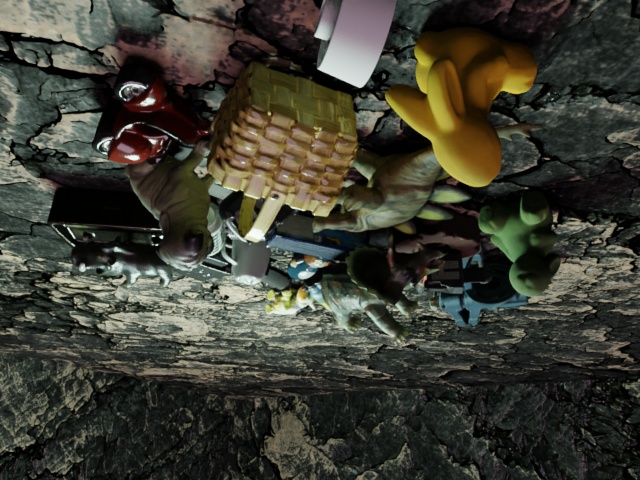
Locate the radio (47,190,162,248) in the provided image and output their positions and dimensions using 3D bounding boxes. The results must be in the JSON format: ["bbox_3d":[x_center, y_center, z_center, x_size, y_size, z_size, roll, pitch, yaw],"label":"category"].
[{"bbox_3d":[-0.379,-0.030,1.027,0.230,0.073,0.131,5,156,-5],"label":"radio"}]

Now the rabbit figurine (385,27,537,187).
[{"bbox_3d":[0.160,-0.146,0.592,0.162,0.173,0.122,17,156,-38],"label":"rabbit figurine"}]

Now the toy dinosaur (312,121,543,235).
[{"bbox_3d":[0.120,-0.082,0.833,0.198,0.105,0.471,4,166,-21],"label":"toy dinosaur"}]

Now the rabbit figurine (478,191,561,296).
[{"bbox_3d":[0.360,0.024,0.951,0.121,0.170,0.159,-11,152,30],"label":"rabbit figurine"}]

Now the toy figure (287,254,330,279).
[{"bbox_3d":[-0.015,0.044,1.181,0.064,0.058,0.154,-28,177,-40],"label":"toy figure"}]

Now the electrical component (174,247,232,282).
[{"bbox_3d":[-0.264,0.045,1.206,0.115,0.058,0.134,20,151,-37],"label":"electrical component"}]

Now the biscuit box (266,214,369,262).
[{"bbox_3d":[-0.002,-0.003,1.064,0.202,0.059,0.063,13,153,-21],"label":"biscuit box"}]

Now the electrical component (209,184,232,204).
[{"bbox_3d":[-0.169,-0.090,0.935,0.063,0.021,0.094,20,150,-34],"label":"electrical component"}]

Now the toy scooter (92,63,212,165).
[{"bbox_3d":[-0.227,-0.154,0.736,0.135,0.075,0.184,18,147,-28],"label":"toy scooter"}]

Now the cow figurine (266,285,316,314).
[{"bbox_3d":[-0.061,0.162,1.430,0.098,0.068,0.167,18,156,-42],"label":"cow figurine"}]

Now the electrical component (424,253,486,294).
[{"bbox_3d":[0.261,0.066,1.042,0.119,0.075,0.047,1,160,14],"label":"electrical component"}]

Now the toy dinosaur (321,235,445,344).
[{"bbox_3d":[0.072,0.097,1.068,0.192,0.131,0.405,51,150,-15],"label":"toy dinosaur"}]

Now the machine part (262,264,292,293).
[{"bbox_3d":[-0.130,0.091,1.320,0.084,0.039,0.138,-27,141,35],"label":"machine part"}]

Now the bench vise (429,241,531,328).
[{"bbox_3d":[0.338,0.090,1.181,0.224,0.129,0.240,0,137,29],"label":"bench vise"}]

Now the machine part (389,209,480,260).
[{"bbox_3d":[0.225,0.000,1.054,0.179,0.056,0.179,2,157,1],"label":"machine part"}]

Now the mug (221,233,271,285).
[{"bbox_3d":[-0.151,0.032,1.101,0.109,0.107,0.081,21,149,-39],"label":"mug"}]

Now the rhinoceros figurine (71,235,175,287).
[{"bbox_3d":[-0.363,0.040,1.007,0.190,0.073,0.112,4,158,-6],"label":"rhinoceros figurine"}]

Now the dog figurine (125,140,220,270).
[{"bbox_3d":[-0.237,-0.047,0.815,0.172,0.190,0.121,-4,146,22],"label":"dog figurine"}]

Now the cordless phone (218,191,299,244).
[{"bbox_3d":[-0.086,-0.057,0.942,0.146,0.088,0.184,-35,177,4],"label":"cordless phone"}]

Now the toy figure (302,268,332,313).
[{"bbox_3d":[0.018,0.125,1.314,0.082,0.089,0.180,-2,159,26],"label":"toy figure"}]
